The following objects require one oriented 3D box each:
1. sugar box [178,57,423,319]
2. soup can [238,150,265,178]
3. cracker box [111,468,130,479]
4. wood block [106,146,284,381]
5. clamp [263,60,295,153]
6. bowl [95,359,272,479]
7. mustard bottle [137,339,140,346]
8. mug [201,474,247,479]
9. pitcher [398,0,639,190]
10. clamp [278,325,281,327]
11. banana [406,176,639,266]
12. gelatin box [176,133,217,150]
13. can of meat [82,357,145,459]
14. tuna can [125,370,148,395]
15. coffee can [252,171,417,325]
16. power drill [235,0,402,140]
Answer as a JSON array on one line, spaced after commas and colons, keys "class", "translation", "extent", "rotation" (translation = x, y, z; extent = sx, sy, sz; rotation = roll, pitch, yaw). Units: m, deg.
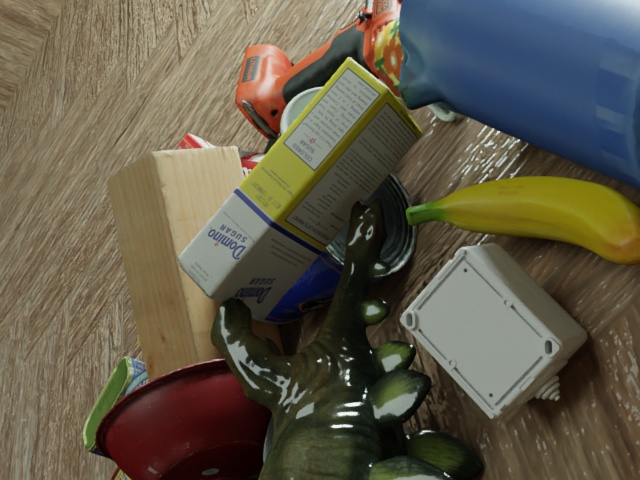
[{"class": "sugar box", "translation": [-0.011, -0.031, 0.720], "extent": [0.176, 0.093, 0.048], "rotation": [-47, 66, 4]}, {"class": "soup can", "translation": [-0.067, -0.048, 0.987], "extent": [0.102, 0.068, 0.068], "rotation": [13, 79, 49]}, {"class": "cracker box", "translation": [-0.152, 0.296, 0.907], "extent": [0.164, 0.072, 0.214], "rotation": [-58, 27, 14]}, {"class": "wood block", "translation": [-0.107, 0.032, 0.921], "extent": [0.090, 0.090, 0.206], "rotation": [-21, 79, 51]}, {"class": "clamp", "translation": [-0.025, -0.079, 1.034], "extent": [0.165, 0.036, 0.210], "rotation": [11, 80, 57]}, {"class": "bowl", "translation": [-0.092, 0.159, 0.842], "extent": [0.162, 0.161, 0.055], "rotation": [-47, 51, 33]}, {"class": "mustard bottle", "translation": [-0.142, 0.035, 1.132], "extent": [0.192, 0.058, 0.096], "rotation": [-59, 22, 14]}, {"class": "mug", "translation": [-0.049, 0.230, 0.767], "extent": [0.082, 0.093, 0.117], "rotation": [-10, 88, 54]}, {"class": "pitcher", "translation": [0.162, -0.116, 0.625], "extent": [0.243, 0.144, 0.149], "rotation": [-135, 54, -59]}, {"class": "clamp", "translation": [-0.072, 0.067, 0.997], "extent": [0.172, 0.039, 0.120], "rotation": [-13, 74, 57]}, {"class": "banana", "translation": [0.134, -0.011, 0.625], "extent": [0.069, 0.037, 0.198], "rotation": [-31, 19, -25]}, {"class": "gelatin box", "translation": [-0.101, -0.074, 1.113], "extent": [0.030, 0.089, 0.073], "rotation": [-61, 26, 7]}, {"class": "can of meat", "translation": [-0.172, 0.172, 1.040], "extent": [0.102, 0.083, 0.057], "rotation": [-61, 25, 11]}, {"class": "tuna can", "translation": [-0.139, 0.157, 0.988], "extent": [0.086, 0.086, 0.034], "rotation": [-57, 25, 16]}, {"class": "coffee can", "translation": [-0.006, 0.001, 0.852], "extent": [0.141, 0.102, 0.102], "rotation": [-29, 43, 51]}, {"class": "power drill", "translation": [0.015, -0.182, 0.973], "extent": [0.188, 0.057, 0.184], "rotation": [-26, 35, 28]}]
